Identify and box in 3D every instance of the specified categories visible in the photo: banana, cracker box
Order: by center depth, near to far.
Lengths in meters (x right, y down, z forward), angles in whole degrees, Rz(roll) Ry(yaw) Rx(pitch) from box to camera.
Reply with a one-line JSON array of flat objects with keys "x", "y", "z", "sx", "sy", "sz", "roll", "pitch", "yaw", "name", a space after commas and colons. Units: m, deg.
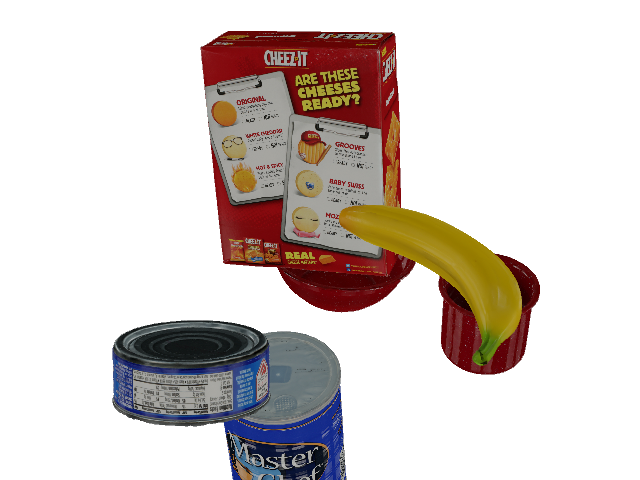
[{"x": 0.089, "y": 0.016, "z": 0.782, "sx": 0.069, "sy": 0.037, "sz": 0.198, "roll": -12, "pitch": 35, "yaw": -26, "name": "banana"}, {"x": -0.012, "y": -0.080, "z": 0.974, "sx": 0.164, "sy": 0.214, "sz": 0.072, "roll": 4, "pitch": 25, "yaw": 16, "name": "cracker box"}]

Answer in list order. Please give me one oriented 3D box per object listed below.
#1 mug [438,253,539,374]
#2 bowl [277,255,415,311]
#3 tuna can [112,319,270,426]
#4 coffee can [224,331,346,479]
[{"x": 0.153, "y": 0.064, "z": 1.015, "sx": 0.093, "sy": 0.081, "sz": 0.117, "roll": -10, "pitch": 40, "yaw": -10, "name": "mug"}, {"x": 0.021, "y": 0.029, "z": 1.155, "sx": 0.162, "sy": 0.055, "sz": 0.162, "roll": 3, "pitch": 33, "yaw": -2, "name": "bowl"}, {"x": -0.070, "y": 0.070, "z": 0.579, "sx": 0.086, "sy": 0.034, "sz": 0.086, "roll": 0, "pitch": 11, "yaw": 0, "name": "tuna can"}, {"x": -0.031, "y": 0.163, "z": 0.912, "sx": 0.103, "sy": 0.140, "sz": 0.103, "roll": -3, "pitch": 37, "yaw": 2, "name": "coffee can"}]
